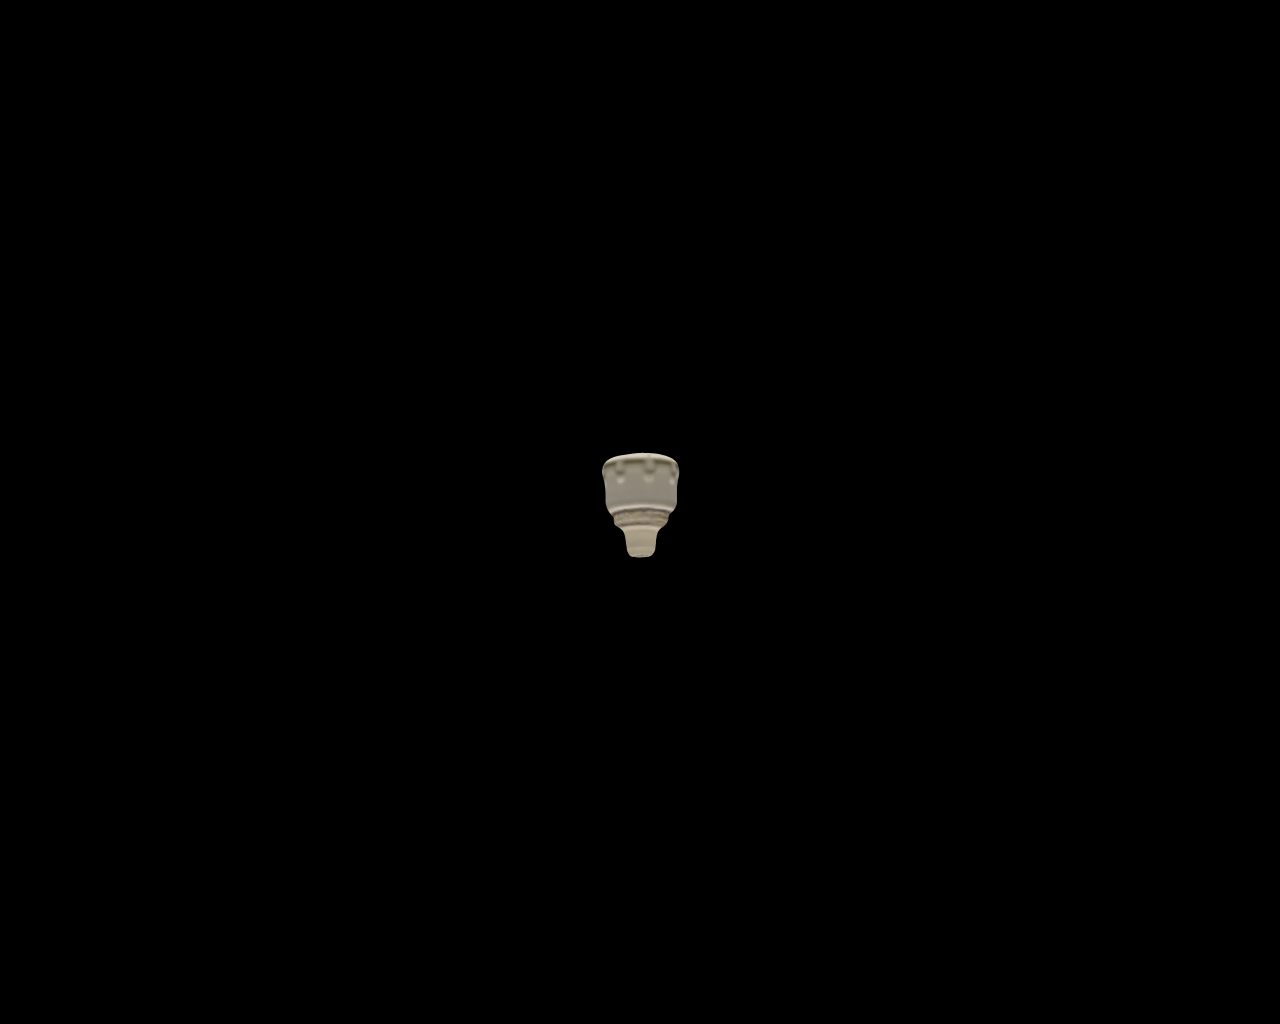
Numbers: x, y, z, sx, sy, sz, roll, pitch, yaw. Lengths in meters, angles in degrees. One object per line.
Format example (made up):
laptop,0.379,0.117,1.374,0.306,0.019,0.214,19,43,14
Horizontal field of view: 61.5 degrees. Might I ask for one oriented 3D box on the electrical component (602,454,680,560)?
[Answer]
electrical component,0.001,-0.003,0.650,0.048,0.062,0.048,0,-9,0
